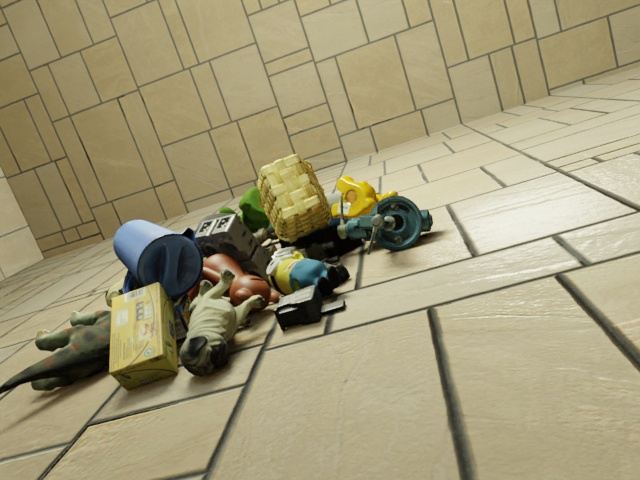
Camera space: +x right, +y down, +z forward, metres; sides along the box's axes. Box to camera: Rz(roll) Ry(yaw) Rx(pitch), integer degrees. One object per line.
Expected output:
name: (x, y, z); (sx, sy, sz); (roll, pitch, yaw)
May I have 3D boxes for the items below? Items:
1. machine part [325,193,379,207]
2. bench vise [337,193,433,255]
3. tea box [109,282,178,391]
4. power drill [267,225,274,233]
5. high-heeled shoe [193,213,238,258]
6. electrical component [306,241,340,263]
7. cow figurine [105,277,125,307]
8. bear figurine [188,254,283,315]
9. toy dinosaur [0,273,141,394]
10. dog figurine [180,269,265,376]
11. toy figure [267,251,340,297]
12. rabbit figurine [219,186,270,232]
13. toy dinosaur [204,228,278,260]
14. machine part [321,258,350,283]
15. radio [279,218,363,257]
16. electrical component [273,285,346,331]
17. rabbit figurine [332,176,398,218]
machine part: (0.069, -0.104, 1.602); (0.243, 0.079, 0.079); (-13, 10, -22)
bench vise: (0.127, -0.036, 1.176); (0.224, 0.128, 0.240); (6, 2, 19)
tea box: (-0.314, 0.169, 0.959); (0.098, 0.068, 0.170); (-19, 46, 1)
power drill: (-0.188, -0.007, 1.621); (0.207, 0.086, 0.232); (-31, 7, 14)
high-heeled shoe: (-0.310, 0.023, 1.328); (0.249, 0.086, 0.145); (-31, -9, -38)
electrical component: (-0.004, 0.037, 1.225); (0.094, 0.063, 0.021); (-15, 14, 22)
cow figurine: (-0.467, 0.103, 1.390); (0.195, 0.085, 0.127); (-43, -7, -22)
bear figurine: (-0.174, 0.112, 1.111); (0.120, 0.131, 0.196); (4, 23, -44)
toy dinosaur: (-0.454, 0.205, 1.093); (0.192, 0.131, 0.405); (-15, 20, 19)
dog figurine: (-0.205, 0.167, 0.948); (0.172, 0.121, 0.190); (-51, 6, 45)
toy figure: (-0.038, 0.079, 1.076); (0.082, 0.089, 0.180); (-13, 15, -41)
rabbit figurine: (-0.188, -0.054, 1.470); (0.159, 0.121, 0.170); (-16, -22, -38)
toy dinosaur: (-0.267, 0.076, 1.377); (0.199, 0.105, 0.471); (-15, 11, 43)
machine part: (0.010, 0.068, 1.141); (0.084, 0.039, 0.139); (-20, 11, -26)
radio: (-0.003, -0.004, 1.378); (0.131, 0.073, 0.230); (-25, 16, -27)
electrical component: (-0.018, 0.117, 0.963); (0.119, 0.047, 0.075); (-18, 14, 13)
rabbit figurine: (0.139, -0.105, 1.482); (0.163, 0.121, 0.173); (4, -5, 33)
